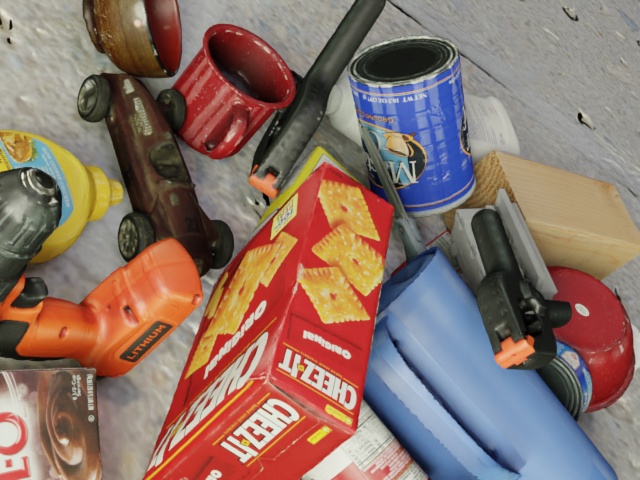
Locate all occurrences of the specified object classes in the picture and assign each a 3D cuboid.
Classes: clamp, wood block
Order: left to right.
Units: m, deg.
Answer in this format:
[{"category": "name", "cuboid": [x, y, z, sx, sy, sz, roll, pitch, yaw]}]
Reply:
[{"category": "clamp", "cuboid": [-0.010, -0.127, 0.950, 0.036, 0.165, 0.209, 32, 48, -13]}, {"category": "clamp", "cuboid": [0.159, 0.055, 0.824, 0.120, 0.039, 0.171, 41, 29, -15]}, {"category": "wood block", "cuboid": [0.235, -0.017, 1.129, 0.205, 0.090, 0.091, 10, 49, -40]}]

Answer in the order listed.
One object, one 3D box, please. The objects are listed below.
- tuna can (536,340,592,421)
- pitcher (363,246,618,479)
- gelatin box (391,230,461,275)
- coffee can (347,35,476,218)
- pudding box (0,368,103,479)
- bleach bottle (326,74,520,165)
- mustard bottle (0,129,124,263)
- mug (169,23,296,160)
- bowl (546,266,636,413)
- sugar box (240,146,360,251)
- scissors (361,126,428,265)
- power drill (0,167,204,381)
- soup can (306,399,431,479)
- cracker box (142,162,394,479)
[{"category": "tuna can", "cuboid": [0.197, 0.131, 0.951, 0.086, 0.086, 0.033, 52, 34, 9]}, {"category": "pitcher", "cuboid": [0.116, 0.136, 0.827, 0.243, 0.145, 0.149, 48, 56, -2]}, {"category": "gelatin box", "cuboid": [0.117, 0.038, 1.008, 0.073, 0.030, 0.089, 49, 36, 7]}, {"category": "coffee can", "cuboid": [0.087, -0.106, 0.997, 0.102, 0.103, 0.140, -66, 150, -52]}, {"category": "pudding box", "cuboid": [-0.169, 0.129, 0.593, 0.089, 0.039, 0.113, 4, 74, -41]}, {"category": "bleach bottle", "cuboid": [0.096, -0.128, 1.121, 0.250, 0.068, 0.102, 11, 48, -35]}, {"category": "mustard bottle", "cuboid": [-0.213, -0.029, 0.716, 0.191, 0.058, 0.096, -6, 60, -47]}, {"category": "mug", "cuboid": [-0.080, -0.116, 0.913, 0.093, 0.082, 0.117, 22, 42, -30]}, {"category": "bowl", "cuboid": [0.236, 0.081, 1.014, 0.162, 0.055, 0.162, 8, 53, -11]}, {"category": "sugar box", "cuboid": [-0.006, 0.001, 0.907, 0.093, 0.048, 0.176, 43, 39, -9]}, {"category": "scissors", "cuboid": [0.075, 0.004, 0.947, 0.016, 0.096, 0.202, -21, 69, -21]}, {"category": "power drill", "cuboid": [-0.159, 0.029, 0.625, 0.187, 0.185, 0.057, 9, 48, -52]}, {"category": "soup can", "cuboid": [0.024, 0.157, 0.767, 0.102, 0.069, 0.068, 50, 36, 6]}, {"category": "cracker box", "cuboid": [-0.034, 0.072, 0.709, 0.072, 0.164, 0.213, 33, 37, -14]}]
